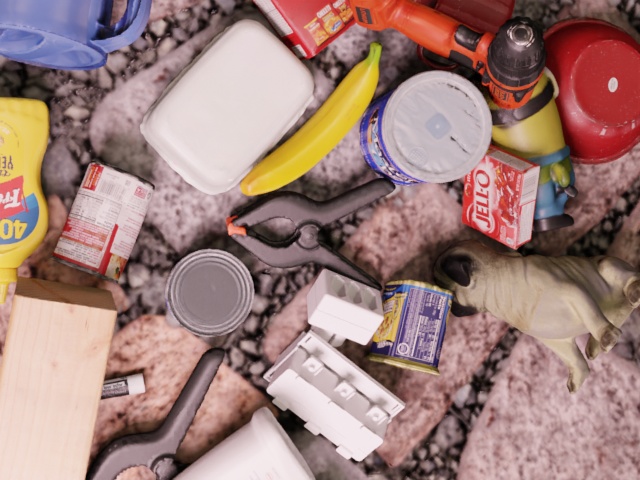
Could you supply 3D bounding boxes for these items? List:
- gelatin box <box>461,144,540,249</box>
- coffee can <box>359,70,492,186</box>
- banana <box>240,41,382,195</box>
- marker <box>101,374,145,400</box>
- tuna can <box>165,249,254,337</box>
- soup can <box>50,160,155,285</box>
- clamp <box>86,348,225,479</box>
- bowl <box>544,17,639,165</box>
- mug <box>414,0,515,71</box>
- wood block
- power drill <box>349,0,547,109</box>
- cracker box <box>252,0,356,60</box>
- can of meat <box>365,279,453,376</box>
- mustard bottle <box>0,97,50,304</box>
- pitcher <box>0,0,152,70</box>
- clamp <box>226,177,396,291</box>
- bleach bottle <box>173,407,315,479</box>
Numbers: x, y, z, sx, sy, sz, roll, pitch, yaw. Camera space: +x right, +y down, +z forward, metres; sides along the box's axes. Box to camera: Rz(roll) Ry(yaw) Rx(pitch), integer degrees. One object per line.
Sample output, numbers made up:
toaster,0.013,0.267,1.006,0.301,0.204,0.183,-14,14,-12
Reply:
gelatin box,0.179,-0.045,1.071,0.030,0.073,0.089,-24,129,-34
coffee can,0.099,-0.105,1.040,0.102,0.140,0.103,0,92,-7
banana,-0.003,-0.113,1.064,0.037,0.069,0.198,39,87,32
marker,-0.230,0.149,1.029,0.121,0.020,0.020,-9,91,-12
tuna can,-0.109,0.052,1.050,0.086,0.034,0.086,0,88,-12
soup can,-0.206,-0.017,1.014,0.068,0.068,0.102,22,84,-11
clamp,-0.149,0.208,1.033,0.210,0.036,0.164,-21,102,-10
bowl,0.297,-0.162,1.133,0.162,0.055,0.162,0,89,-12
mug,0.141,-0.229,1.089,0.081,0.093,0.117,18,102,-16
wood block,-0.249,0.147,0.966,0.090,0.091,0.206,10,96,-15
power drill,0.117,-0.191,0.961,0.188,0.184,0.057,33,87,10
cracker box,-0.018,-0.310,1.050,0.164,0.072,0.213,-41,104,-11
can of meat,0.089,0.086,1.059,0.057,0.102,0.084,14,83,-11
mustard bottle,-0.303,-0.036,0.999,0.096,0.058,0.191,0,89,-13
pitcher,-0.234,-0.286,0.984,0.149,0.145,0.243,12,83,-27
clamp,-0.007,0.001,1.070,0.171,0.039,0.120,-4,100,-4
bleach bottle,-0.128,0.267,0.999,0.251,0.068,0.102,-33,113,-3
